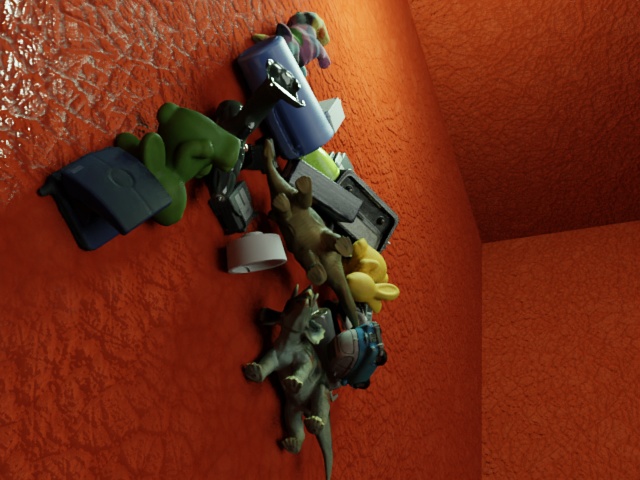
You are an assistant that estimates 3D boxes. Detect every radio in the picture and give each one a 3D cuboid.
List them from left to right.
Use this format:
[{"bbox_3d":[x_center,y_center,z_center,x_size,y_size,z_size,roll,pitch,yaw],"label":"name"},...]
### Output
[{"bbox_3d":[0.091,-0.070,1.363,0.229,0.073,0.131,41,77,-30],"label":"radio"}]

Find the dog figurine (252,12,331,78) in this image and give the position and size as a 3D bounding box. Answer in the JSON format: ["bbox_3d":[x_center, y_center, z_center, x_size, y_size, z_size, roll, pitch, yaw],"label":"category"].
[{"bbox_3d":[-0.068,-0.475,1.266,0.219,0.109,0.191,4,78,-62],"label":"dog figurine"}]

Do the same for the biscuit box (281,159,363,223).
[{"bbox_3d":[0.003,-0.108,1.229,0.202,0.059,0.063,31,81,-30],"label":"biscuit box"}]

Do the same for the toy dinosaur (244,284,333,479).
[{"bbox_3d":[-0.033,0.274,1.060,0.192,0.131,0.404,-57,138,-55],"label":"toy dinosaur"}]

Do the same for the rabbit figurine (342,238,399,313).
[{"bbox_3d":[0.101,0.102,1.281,0.162,0.122,0.173,47,21,-3],"label":"rabbit figurine"}]

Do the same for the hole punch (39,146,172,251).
[{"bbox_3d":[-0.271,-0.061,0.701,0.115,0.092,0.142,67,31,-19],"label":"hole punch"}]

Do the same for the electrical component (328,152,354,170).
[{"bbox_3d":[0.052,-0.169,1.449,0.134,0.058,0.115,57,31,-24],"label":"electrical component"}]

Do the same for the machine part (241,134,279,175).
[{"bbox_3d":[-0.126,-0.174,1.110,0.139,0.039,0.084,-33,119,-65],"label":"machine part"}]

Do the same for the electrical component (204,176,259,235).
[{"bbox_3d":[-0.164,-0.077,0.980,0.075,0.048,0.119,-59,135,-55],"label":"electrical component"}]

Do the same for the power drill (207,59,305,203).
[{"bbox_3d":[-0.119,-0.193,0.925,0.086,0.207,0.232,25,36,-30],"label":"power drill"}]

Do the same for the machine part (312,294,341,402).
[{"bbox_3d":[0.003,0.240,1.183,0.079,0.079,0.243,-26,106,-64],"label":"machine part"}]

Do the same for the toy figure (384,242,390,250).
[{"bbox_3d":[0.187,-0.044,1.704,0.058,0.064,0.154,154,-66,-77],"label":"toy figure"}]

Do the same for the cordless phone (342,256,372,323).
[{"bbox_3d":[0.103,0.135,1.433,0.146,0.089,0.184,23,64,-61],"label":"cordless phone"}]

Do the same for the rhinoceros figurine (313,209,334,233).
[{"bbox_3d":[-0.003,-0.004,1.278,0.190,0.073,0.112,47,30,-48],"label":"rhinoceros figurine"}]

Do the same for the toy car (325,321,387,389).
[{"bbox_3d":[0.065,0.235,1.100,0.103,0.161,0.109,7,50,-19],"label":"toy car"}]

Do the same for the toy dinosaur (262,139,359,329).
[{"bbox_3d":[-0.010,0.015,1.087,0.470,0.105,0.199,65,-9,-12],"label":"toy dinosaur"}]

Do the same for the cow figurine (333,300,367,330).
[{"bbox_3d":[0.070,0.173,1.327,0.167,0.068,0.098,-130,-164,-79],"label":"cow figurine"}]

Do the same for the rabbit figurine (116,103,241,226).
[{"bbox_3d":[-0.217,-0.109,0.806,0.159,0.121,0.170,43,58,-47],"label":"rabbit figurine"}]
